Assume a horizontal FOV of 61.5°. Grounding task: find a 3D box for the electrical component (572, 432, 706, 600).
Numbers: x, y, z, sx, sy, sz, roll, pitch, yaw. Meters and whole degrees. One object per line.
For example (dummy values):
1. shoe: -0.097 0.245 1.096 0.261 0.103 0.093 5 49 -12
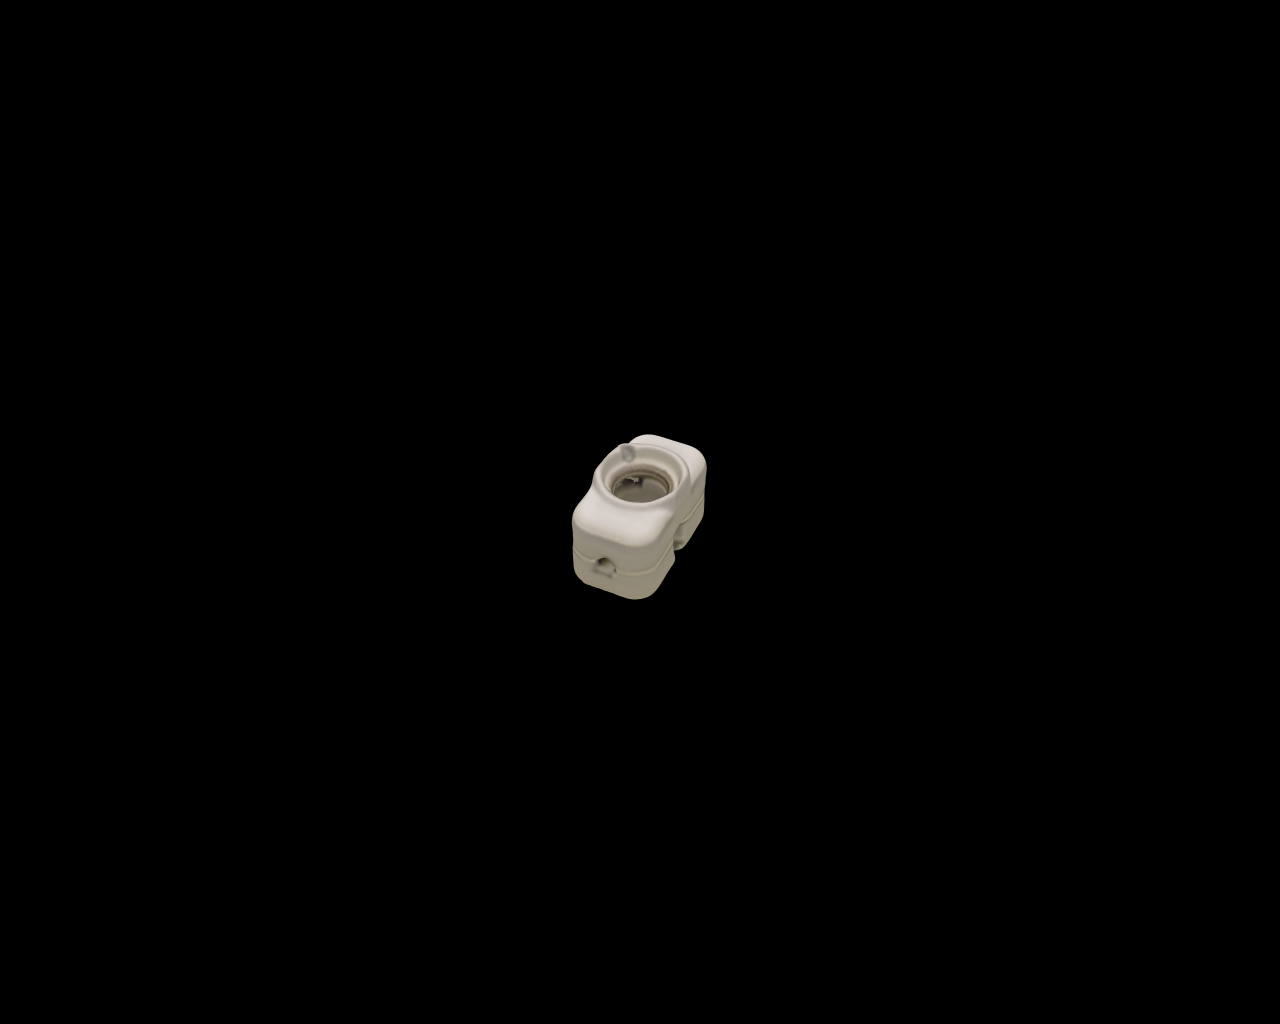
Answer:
1. electrical component: 0.001 -0.003 0.650 0.054 0.059 0.095 19 46 19
